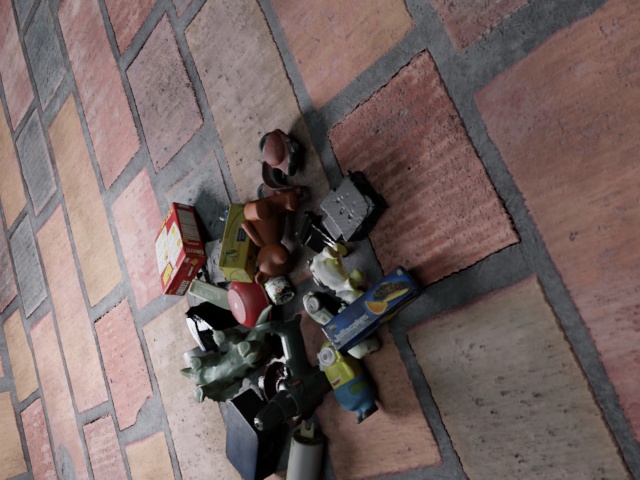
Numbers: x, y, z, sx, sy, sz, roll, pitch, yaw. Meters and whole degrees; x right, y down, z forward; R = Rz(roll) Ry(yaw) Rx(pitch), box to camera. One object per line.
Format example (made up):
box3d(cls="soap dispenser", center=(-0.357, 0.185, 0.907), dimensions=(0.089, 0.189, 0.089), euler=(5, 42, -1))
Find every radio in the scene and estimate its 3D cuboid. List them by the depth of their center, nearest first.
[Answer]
box3d(cls="radio", center=(-0.170, 0.495, 1.337), dimensions=(0.131, 0.073, 0.229), euler=(36, 133, 35))

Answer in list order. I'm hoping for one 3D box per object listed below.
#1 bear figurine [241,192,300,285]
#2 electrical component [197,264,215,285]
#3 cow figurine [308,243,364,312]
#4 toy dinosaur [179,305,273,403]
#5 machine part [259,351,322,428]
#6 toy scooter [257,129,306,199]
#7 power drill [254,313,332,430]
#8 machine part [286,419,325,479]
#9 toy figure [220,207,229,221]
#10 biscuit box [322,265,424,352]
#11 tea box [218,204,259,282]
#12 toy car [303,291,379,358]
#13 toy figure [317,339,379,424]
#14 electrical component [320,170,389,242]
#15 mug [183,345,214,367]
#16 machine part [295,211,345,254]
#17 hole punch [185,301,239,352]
box3d(cls="bear figurine", center=(-0.105, 0.000, 1.222), dimensions=(0.132, 0.120, 0.195), euler=(-4, 101, 57))
box3d(cls="electrical component", center=(-0.311, 0.125, 1.493), dimensions=(0.078, 0.045, 0.102), euler=(-46, 64, 44))
box3d(cls="cow figurine", center=(0.042, 0.096, 1.134), dimensions=(0.098, 0.068, 0.167), euler=(-35, 86, 32))
box3d(cls="toy dinosaur", center=(-0.196, 0.287, 1.333), dimensions=(0.405, 0.192, 0.131), euler=(-38, 70, 23))
box3d(cls="machine part", center=(-0.073, 0.353, 1.286), dimensions=(0.180, 0.056, 0.179), euler=(4, 96, 44))
box3d(cls="toy scooter", center=(-0.084, -0.160, 1.249), dimensions=(0.135, 0.075, 0.183), euler=(21, 111, 40))
box3d(cls="power drill", center=(-0.070, 0.270, 1.153), dimensions=(0.086, 0.232, 0.207), euler=(-37, 71, 46))
box3d(cls="machine part", center=(-0.037, 0.533, 1.251), dimensions=(0.079, 0.079, 0.243), euler=(15, 102, 41))
box3d(cls="toy figure", center=(-0.214, -0.013, 1.390), dimensions=(0.057, 0.064, 0.154), euler=(102, 151, -68))
box3d(cls="biscuit box", center=(0.102, 0.137, 1.052), dimensions=(0.202, 0.059, 0.063), euler=(-40, 64, 8))
box3d(cls="tea box", center=(-0.188, 0.007, 1.292), dimensions=(0.068, 0.098, 0.169), euler=(2, 67, 8))
box3d(cls="toy car", center=(0.043, 0.175, 1.154), dimensions=(0.202, 0.073, 0.056), euler=(39, 117, 34))
box3d(cls="toy figure", center=(0.060, 0.294, 1.146), dimensions=(0.082, 0.089, 0.180), euler=(-39, 75, 23))
box3d(cls="electrical component", center=(0.065, -0.062, 1.131), dimensions=(0.134, 0.058, 0.115), euler=(-54, 57, 30))
box3d(cls="mug", center=(-0.334, 0.354, 1.511), dimensions=(0.109, 0.081, 0.107), euler=(-36, 78, 33))
box3d(cls="machine part", center=(-0.002, -0.004, 1.210), dimensions=(0.139, 0.039, 0.084), euler=(43, 115, 34))
box3d(cls="hole punch", center=(-0.286, 0.224, 1.429), dimensions=(0.116, 0.142, 0.092), euler=(38, 121, 21))
